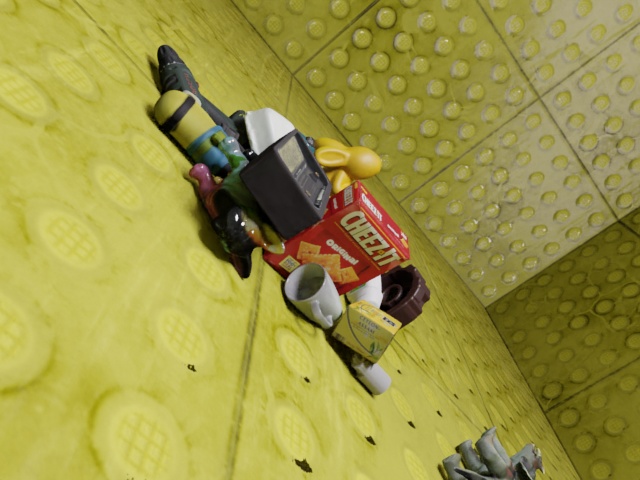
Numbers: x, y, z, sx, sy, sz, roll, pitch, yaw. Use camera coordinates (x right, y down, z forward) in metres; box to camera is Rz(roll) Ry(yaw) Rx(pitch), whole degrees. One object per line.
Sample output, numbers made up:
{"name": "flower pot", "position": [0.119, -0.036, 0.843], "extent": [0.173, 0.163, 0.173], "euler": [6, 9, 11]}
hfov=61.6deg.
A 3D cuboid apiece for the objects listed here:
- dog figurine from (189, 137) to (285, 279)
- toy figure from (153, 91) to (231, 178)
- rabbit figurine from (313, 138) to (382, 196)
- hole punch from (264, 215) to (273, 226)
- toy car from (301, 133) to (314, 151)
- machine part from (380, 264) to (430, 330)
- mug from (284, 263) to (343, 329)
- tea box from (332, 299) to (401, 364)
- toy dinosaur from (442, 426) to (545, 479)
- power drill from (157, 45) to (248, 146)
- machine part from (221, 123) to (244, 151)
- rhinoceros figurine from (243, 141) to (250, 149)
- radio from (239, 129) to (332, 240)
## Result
{"name": "dog figurine", "position": [-0.121, -0.044, 0.886], "extent": [0.191, 0.108, 0.219], "euler": [29, 32, -63]}
{"name": "toy figure", "position": [-0.219, -0.189, 0.965], "extent": [0.180, 0.082, 0.089], "euler": [53, 13, -7]}
{"name": "rabbit figurine", "position": [0.040, -0.139, 1.121], "extent": [0.162, 0.173, 0.122], "euler": [51, 18, -22]}
{"name": "hole punch", "position": [-0.061, -0.059, 1.055], "extent": [0.116, 0.142, 0.092], "euler": [46, 5, 5]}
{"name": "toy car", "position": [-0.089, -0.248, 1.461], "extent": [0.161, 0.109, 0.103], "euler": [41, 35, -10]}
{"name": "machine part", "position": [0.166, 0.134, 1.213], "extent": [0.056, 0.179, 0.179], "euler": [49, 15, -21]}
{"name": "mug", "position": [0.002, 0.109, 0.944], "extent": [0.107, 0.081, 0.110], "euler": [52, 7, -43]}
{"name": "tea box", "position": [0.093, 0.168, 1.019], "extent": [0.098, 0.068, 0.169], "euler": [31, 4, 11]}
{"name": "toy dinosaur", "position": [0.344, 0.486, 1.056], "extent": [0.192, 0.131, 0.404], "euler": [58, 22, 21]}
{"name": "power drill", "position": [-0.243, -0.290, 1.127], "extent": [0.207, 0.086, 0.232], "euler": [41, 20, -50]}
{"name": "machine part", "position": [-0.176, -0.174, 1.095], "extent": [0.039, 0.084, 0.138], "euler": [11, -17, 26]}
{"name": "rhinoceros figurine", "position": [-0.160, -0.249, 1.315], "extent": [0.112, 0.073, 0.190], "euler": [42, 16, 3]}
{"name": "radio", "position": [-0.047, -0.097, 0.883], "extent": [0.131, 0.073, 0.230], "euler": [56, 17, -13]}
